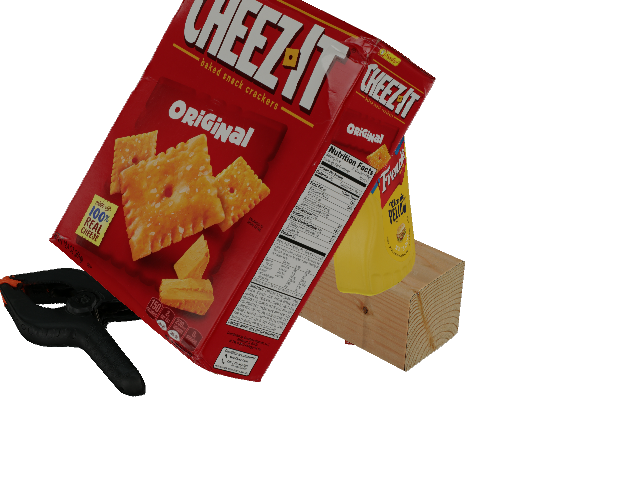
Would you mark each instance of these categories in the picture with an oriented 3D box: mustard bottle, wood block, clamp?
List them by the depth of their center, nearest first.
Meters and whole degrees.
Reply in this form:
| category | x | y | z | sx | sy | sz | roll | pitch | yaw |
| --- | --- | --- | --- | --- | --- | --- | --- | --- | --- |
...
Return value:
| category | x | y | z | sx | sy | sz | roll | pitch | yaw |
| --- | --- | --- | --- | --- | --- | --- | --- | --- | --- |
| clamp | -0.176 | 0.056 | 0.859 | 0.172 | 0.039 | 0.120 | 22 | 38 | 23 |
| mustard bottle | 0.039 | -0.058 | 0.874 | 0.058 | 0.191 | 0.096 | 6 | 25 | 29 |
| wood block | 0.032 | 0.036 | 1.076 | 0.206 | 0.091 | 0.090 | 26 | 39 | 34 |

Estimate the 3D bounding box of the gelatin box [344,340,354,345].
| category | x | y | z | sx | sy | sz | roll | pitch | yaw |
| --- | --- | --- | --- | --- | --- | --- | --- | --- | --- |
| gelatin box | 0.065 | 0.090 | 1.327 | 0.073 | 0.089 | 0.030 | 6 | 29 | 22 |

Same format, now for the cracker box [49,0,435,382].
| category | x | y | z | sx | sy | sz | roll | pitch | yaw |
| --- | --- | --- | --- | --- | --- | --- | --- | --- | --- |
| cracker box | -0.056 | -0.047 | 0.657 | 0.164 | 0.214 | 0.072 | 34 | 7 | 37 |
